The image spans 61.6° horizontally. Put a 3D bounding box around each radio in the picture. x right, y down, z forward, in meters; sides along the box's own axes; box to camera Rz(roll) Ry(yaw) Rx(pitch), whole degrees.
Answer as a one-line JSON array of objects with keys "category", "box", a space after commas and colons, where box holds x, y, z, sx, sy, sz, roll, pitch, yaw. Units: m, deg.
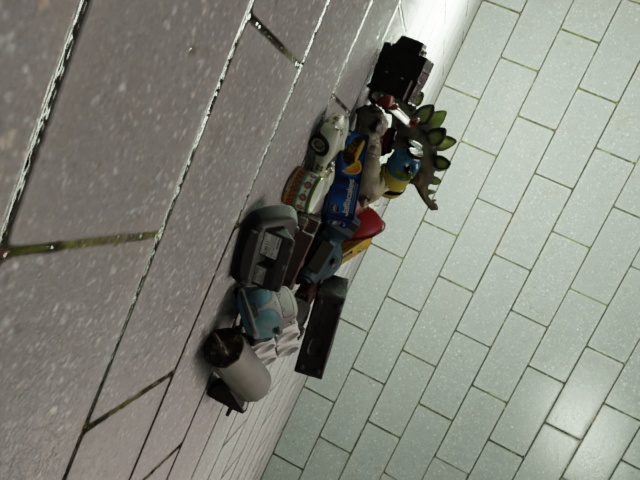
[{"category": "radio", "box": [0.003, 0.203, 1.270, 0.131, 0.073, 0.229, -68, 172, -73]}]

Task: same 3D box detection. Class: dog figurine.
[{"category": "dog figurine", "box": [0.108, -0.189, 1.217, 0.190, 0.121, 0.172, 98, -20, -52]}]

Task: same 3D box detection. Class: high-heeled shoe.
[{"category": "high-heeled shoe", "box": [-0.170, 0.294, 1.158, 0.248, 0.086, 0.145, 107, 8, -59]}]

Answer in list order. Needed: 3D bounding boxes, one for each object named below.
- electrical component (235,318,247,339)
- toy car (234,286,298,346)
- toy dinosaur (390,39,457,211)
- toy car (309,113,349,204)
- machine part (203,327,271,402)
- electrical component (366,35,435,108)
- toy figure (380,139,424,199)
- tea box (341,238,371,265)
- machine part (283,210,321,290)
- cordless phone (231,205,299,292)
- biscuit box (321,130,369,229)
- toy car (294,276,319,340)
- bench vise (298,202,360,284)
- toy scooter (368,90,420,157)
[{"category": "electrical component", "box": [-0.168, 0.208, 1.050, 0.078, 0.045, 0.102, -95, -161, -44]}, {"category": "toy car", "box": [-0.091, 0.130, 0.975, 0.161, 0.103, 0.109, 86, -14, -76]}, {"category": "toy dinosaur", "box": [0.234, -0.270, 1.382, 0.470, 0.199, 0.105, 61, 32, -25]}, {"category": "toy car", "box": [0.007, -0.147, 1.024, 0.073, 0.056, 0.201, -55, 167, -46]}, {"category": "machine part", "box": [-0.146, 0.228, 0.971, 0.079, 0.079, 0.243, -60, 151, -26]}, {"category": "electrical component", "box": [0.181, -0.376, 1.186, 0.058, 0.115, 0.134, -11, 127, -62]}, {"category": "toy figure", "box": [0.196, -0.168, 1.331, 0.082, 0.089, 0.180, -53, -177, -40]}, {"category": "tea box", "box": [0.054, 0.023, 1.476, 0.170, 0.068, 0.098, -32, 165, -6]}, {"category": "machine part", "box": [-0.051, 0.021, 1.068, 0.179, 0.056, 0.179, -152, -94, -89]}, {"category": "cordless phone", "box": [-0.077, -0.013, 0.913, 0.184, 0.089, 0.146, -70, 179, -58]}, {"category": "biscuit box", "box": [0.053, -0.127, 1.125, 0.059, 0.063, 0.202, 128, -25, -72]}, {"category": "toy car", "box": [-0.055, 0.174, 1.435, 0.202, 0.089, 0.053, -60, 171, -21]}, {"category": "bench vise", "box": [0.007, 0.001, 1.245, 0.240, 0.129, 0.223, 148, -37, -76]}, {"category": "toy scooter", "box": [0.162, -0.274, 1.302, 0.075, 0.135, 0.183, -53, 166, -58]}]
